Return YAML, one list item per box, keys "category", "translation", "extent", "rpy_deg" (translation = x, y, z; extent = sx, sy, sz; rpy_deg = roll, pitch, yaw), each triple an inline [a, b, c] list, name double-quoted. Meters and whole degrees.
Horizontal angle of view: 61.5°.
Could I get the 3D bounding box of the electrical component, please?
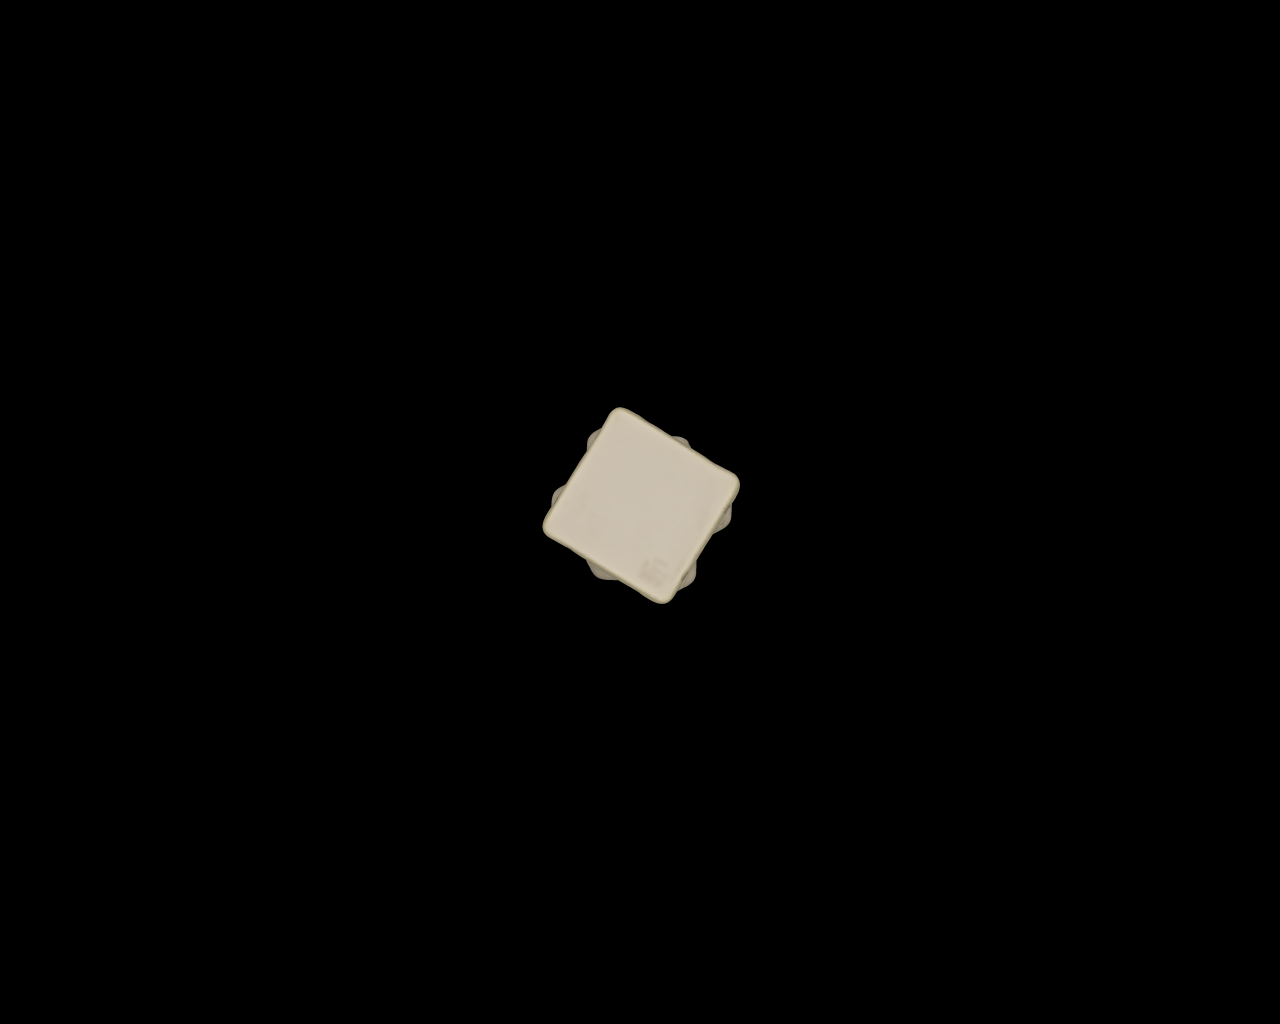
- category: "electrical component"
  translation: [0.001, -0.003, 0.650]
  extent: [0.100, 0.099, 0.048]
  rpy_deg: [32, -4, 2]
